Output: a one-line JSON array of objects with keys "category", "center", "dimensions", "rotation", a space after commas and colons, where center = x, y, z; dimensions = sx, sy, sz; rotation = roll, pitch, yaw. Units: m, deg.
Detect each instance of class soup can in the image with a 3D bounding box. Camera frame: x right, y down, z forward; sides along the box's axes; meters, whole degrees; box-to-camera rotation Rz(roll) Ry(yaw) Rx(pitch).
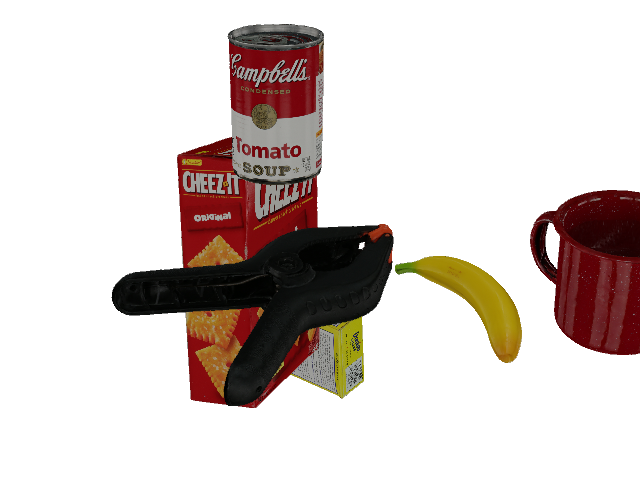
[{"category": "soup can", "center": [-0.032, -0.099, 0.769], "dimensions": [0.068, 0.102, 0.068], "rotation": [0, 24, 0]}]

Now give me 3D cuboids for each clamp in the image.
[{"category": "clamp", "center": [-0.018, 0.035, 0.603], "dimensions": [0.171, 0.039, 0.120], "rotation": [-19, 43, -26]}]

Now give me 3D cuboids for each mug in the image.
[{"category": "mug", "center": [0.193, 0.019, 0.727], "dimensions": [0.117, 0.081, 0.093], "rotation": [24, 40, 37]}]

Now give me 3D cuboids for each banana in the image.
[{"category": "banana", "center": [0.160, 0.063, 1.119], "dimensions": [0.069, 0.037, 0.198], "rotation": [-35, 38, -12]}]

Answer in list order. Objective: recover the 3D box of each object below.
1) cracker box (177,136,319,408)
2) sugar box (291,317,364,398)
[{"category": "cracker box", "center": [-0.056, 0.018, 0.943], "dimensions": [0.072, 0.214, 0.164], "rotation": [5, 15, 20]}, {"category": "sugar box", "center": [-0.035, 0.096, 1.159], "dimensions": [0.176, 0.093, 0.048], "rotation": [22, 38, 35]}]
